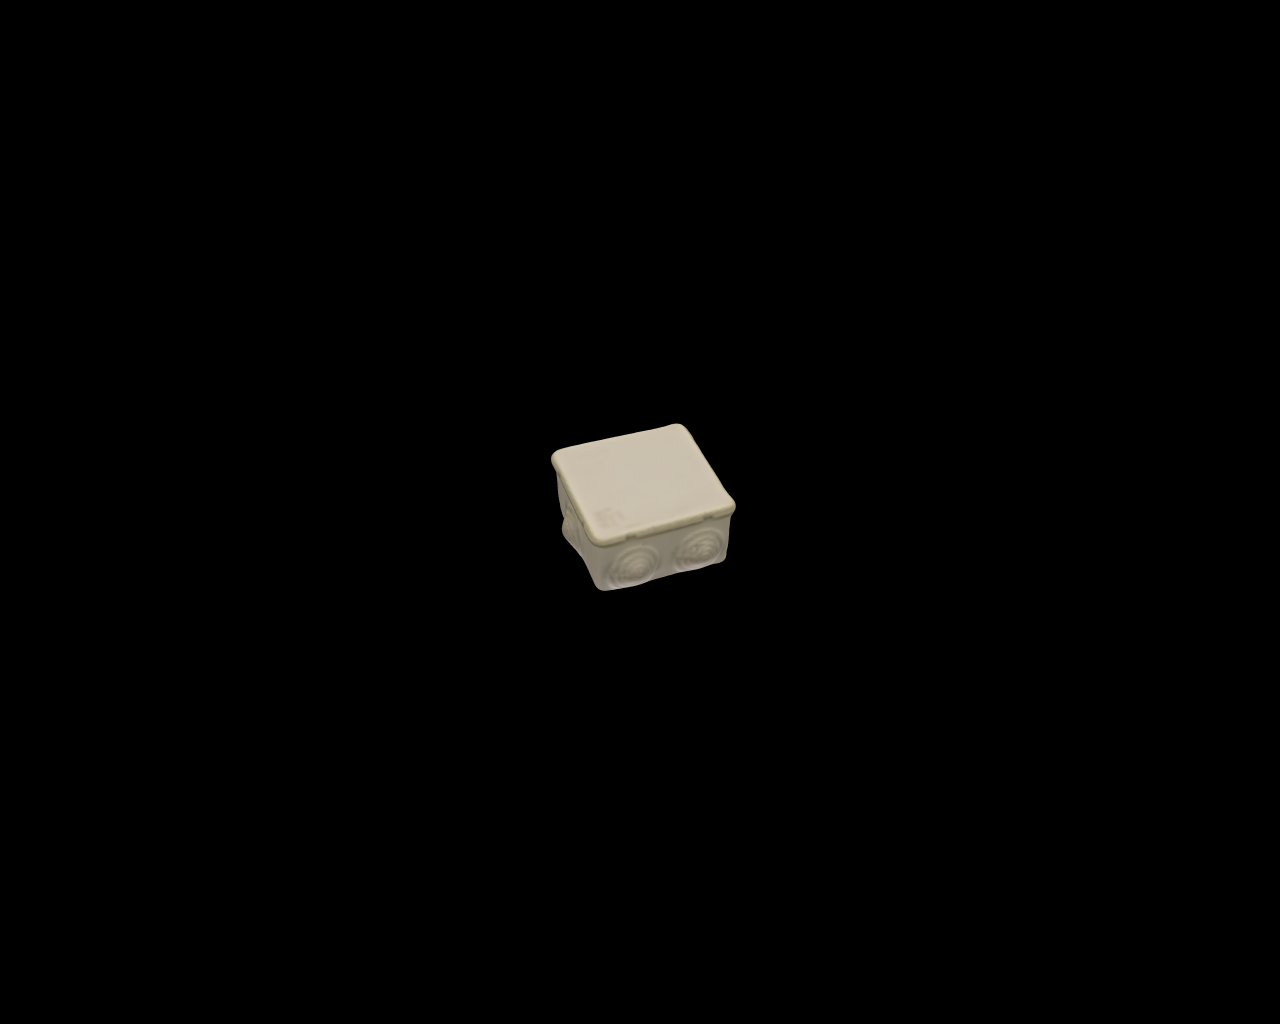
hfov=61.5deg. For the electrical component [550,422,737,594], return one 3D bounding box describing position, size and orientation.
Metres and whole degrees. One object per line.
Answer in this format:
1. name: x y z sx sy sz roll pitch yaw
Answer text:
1. electrical component: 0.001 -0.003 0.650 0.100 0.048 0.100 -14 44 -15
